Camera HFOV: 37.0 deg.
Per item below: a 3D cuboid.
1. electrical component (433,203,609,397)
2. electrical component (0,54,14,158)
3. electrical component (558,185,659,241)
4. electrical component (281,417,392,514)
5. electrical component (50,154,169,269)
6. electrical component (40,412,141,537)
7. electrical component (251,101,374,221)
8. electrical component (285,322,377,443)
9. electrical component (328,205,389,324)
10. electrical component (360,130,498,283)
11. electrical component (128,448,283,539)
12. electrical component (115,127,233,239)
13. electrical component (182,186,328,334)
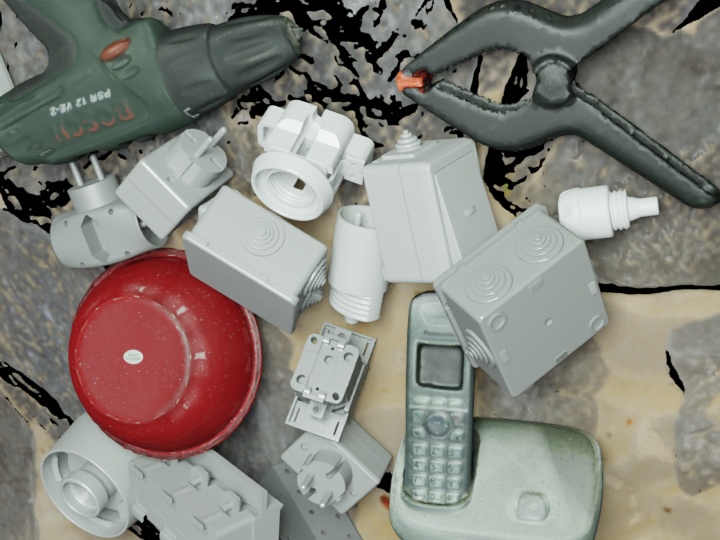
[{"bbox_3d":[0.105,0.021,0.683,0.100,0.048,0.099,-37,133,-9],"label":"electrical component"},{"bbox_3d":[-0.291,-0.125,0.790,0.062,0.061,0.096,-18,98,21],"label":"electrical component"},{"bbox_3d":[0.160,-0.038,0.690,0.061,0.035,0.035,-6,109,17],"label":"electrical component"},{"bbox_3d":[-0.023,0.149,0.800,0.066,0.076,0.047,43,117,-2],"label":"electrical component"},{"bbox_3d":[-0.191,-0.046,0.796,0.077,0.043,0.079,-12,106,22],"label":"electrical component"},{"bbox_3d":[-0.212,0.169,0.891,0.099,0.064,0.099,15,125,22],"label":"electrical component"},{"bbox_3d":[-0.037,-0.071,0.717,0.078,0.057,0.058,20,147,9],"label":"electrical component"},{"bbox_3d":[-0.022,0.077,0.771,0.042,0.063,0.081,17,74,11],"label":"electrical component"},{"bbox_3d":[0.000,0.000,0.752,0.043,0.043,0.081,15,115,12],"label":"electrical component"},{"bbox_3d":[0.047,-0.045,0.700,0.061,0.062,0.096,0,112,37],"label":"electrical component"},{"bbox_3d":[-0.122,0.179,0.822,0.121,0.063,0.078,26,122,41],"label":"electrical component"},{"bbox_3d":[-0.118,-0.071,0.743,0.047,0.065,0.077,46,126,-4],"label":"electrical component"},{"bbox_3d":[-0.071,-0.007,0.746,0.100,0.099,0.048,31,73,4],"label":"electrical component"}]
